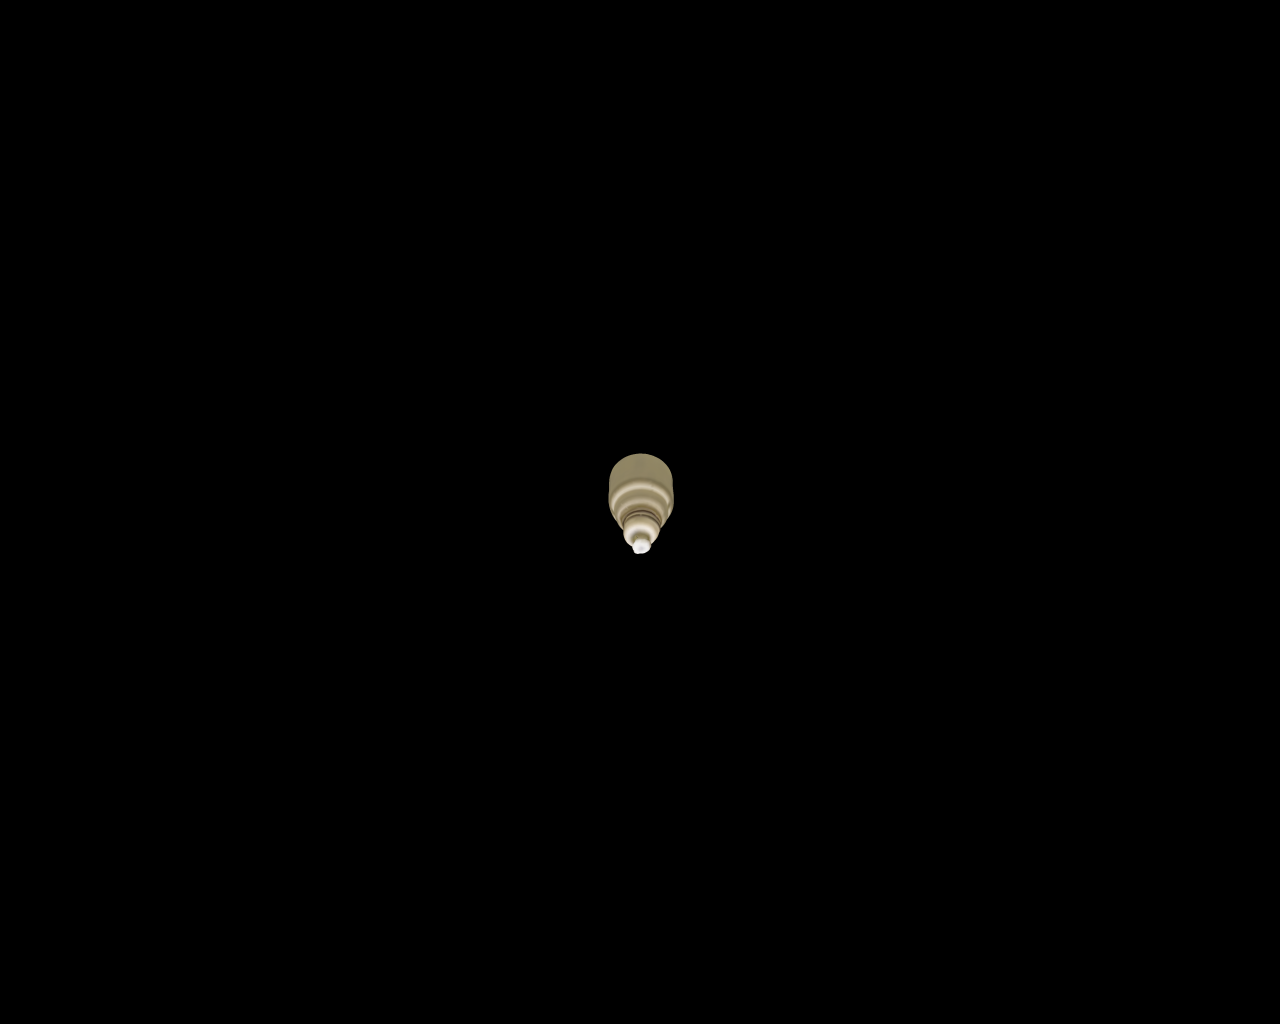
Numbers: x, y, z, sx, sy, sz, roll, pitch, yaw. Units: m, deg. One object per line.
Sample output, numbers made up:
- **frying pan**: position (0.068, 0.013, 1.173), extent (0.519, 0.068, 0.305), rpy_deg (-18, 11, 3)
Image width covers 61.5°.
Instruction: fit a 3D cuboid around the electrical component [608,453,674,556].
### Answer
- **electrical component**: position (0.001, -0.003, 0.650), extent (0.040, 0.040, 0.078), rpy_deg (0, 37, 0)
